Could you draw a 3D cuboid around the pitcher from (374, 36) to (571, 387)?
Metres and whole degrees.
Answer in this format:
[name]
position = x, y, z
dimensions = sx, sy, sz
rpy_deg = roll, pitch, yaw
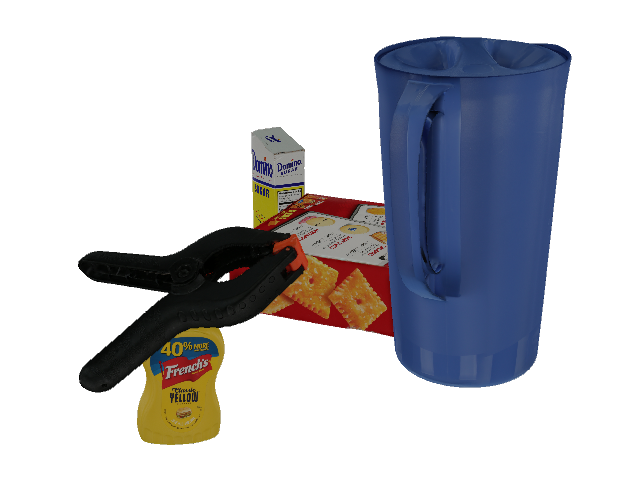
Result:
[pitcher]
position = 0.101, -0.018, 0.762
dimensions = 0.149, 0.243, 0.145
rpy_deg = -8, 22, -14

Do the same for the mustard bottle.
[mustard bottle]
position = -0.160, 0.139, 1.234
dimensions = 0.096, 0.192, 0.058
rpy_deg = 0, 18, -16

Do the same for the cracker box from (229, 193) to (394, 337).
[cracker box]
position = 0.049, 0.023, 0.954
dimensions = 0.214, 0.072, 0.164
rpy_deg = 9, 21, 23

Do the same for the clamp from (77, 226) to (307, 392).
[clamp]
position = -0.093, 0.041, 0.731
dimensions = 0.171, 0.120, 0.039
rpy_deg = -13, -38, 13

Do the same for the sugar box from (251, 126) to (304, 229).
[sugar box]
position = -0.052, -0.040, 1.298
dimensions = 0.048, 0.176, 0.093
rpy_deg = -11, 26, -18
